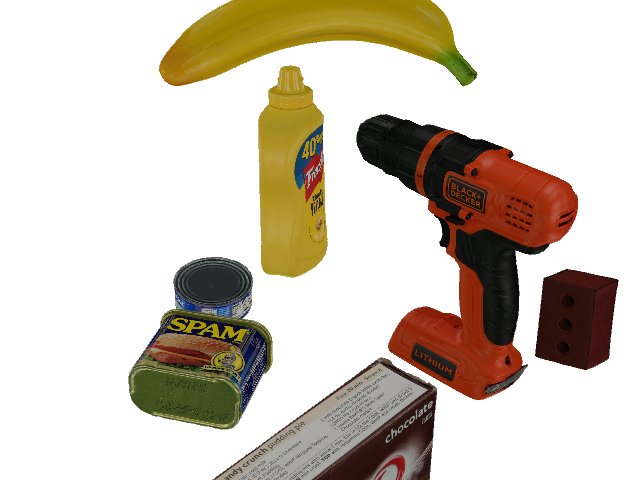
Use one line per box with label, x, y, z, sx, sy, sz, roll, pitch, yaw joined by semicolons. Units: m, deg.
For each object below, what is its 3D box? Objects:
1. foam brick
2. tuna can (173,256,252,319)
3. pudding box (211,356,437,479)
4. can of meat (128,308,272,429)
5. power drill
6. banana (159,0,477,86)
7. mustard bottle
foam brick;0.232;0.071;0.968;0.053;0.078;0.051;13;18;36
tuna can;-0.117;0.056;1.164;0.086;0.034;0.086;2;36;-1
pudding box;0.003;0.118;0.478;0.039;0.090;0.113;28;44;33
can of meat;-0.100;0.107;0.894;0.102;0.057;0.083;8;31;12
power drill;0.094;0.010;0.790;0.057;0.188;0.185;-25;39;-37
banana;-0.001;-0.128;0.650;0.197;0.069;0.037;-3;-31;-13
mustard bottle;-0.026;-0.069;1.004;0.058;0.192;0.096;8;25;19
